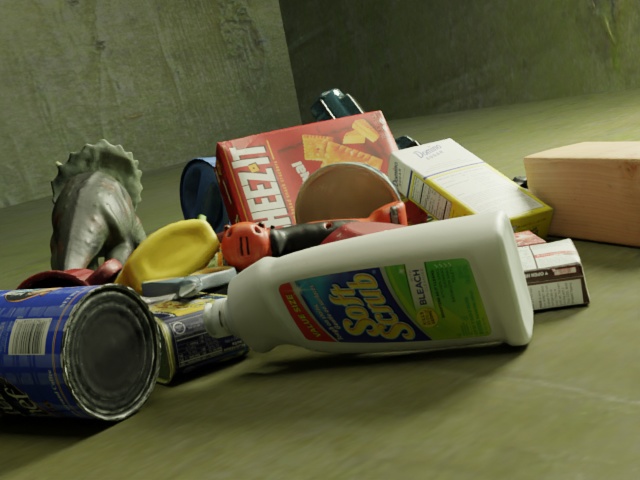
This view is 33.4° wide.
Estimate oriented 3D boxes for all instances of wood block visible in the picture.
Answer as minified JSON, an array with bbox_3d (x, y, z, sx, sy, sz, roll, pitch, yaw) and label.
[{"bbox_3d":[0.310,-0.051,1.104,0.090,0.091,0.206,-14,9,-21],"label":"wood block"}]

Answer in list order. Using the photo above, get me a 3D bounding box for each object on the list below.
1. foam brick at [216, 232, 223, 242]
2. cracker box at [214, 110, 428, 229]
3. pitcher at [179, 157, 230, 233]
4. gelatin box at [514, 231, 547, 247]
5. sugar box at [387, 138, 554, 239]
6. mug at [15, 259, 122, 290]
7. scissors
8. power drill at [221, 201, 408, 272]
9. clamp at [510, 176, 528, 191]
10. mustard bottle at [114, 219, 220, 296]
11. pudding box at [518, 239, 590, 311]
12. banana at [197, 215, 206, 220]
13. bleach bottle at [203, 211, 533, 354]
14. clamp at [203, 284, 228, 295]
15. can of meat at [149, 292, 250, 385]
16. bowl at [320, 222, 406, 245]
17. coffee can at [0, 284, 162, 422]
[{"bbox_3d":[-0.108,0.018,1.291,0.051,0.053,0.078,-5,10,34],"label":"foam brick"},{"bbox_3d":[-0.002,-0.057,1.263,0.213,0.164,0.072,-13,-28,-14],"label":"cracker box"},{"bbox_3d":[-0.085,-0.069,1.614,0.242,0.145,0.149,-13,21,-37],"label":"pitcher"},{"bbox_3d":[0.172,0.016,1.043,0.089,0.030,0.073,-10,9,0],"label":"gelatin box"},{"bbox_3d":[0.162,-0.050,1.183,0.093,0.048,0.176,-15,36,-30],"label":"sugar box"},{"bbox_3d":[-0.231,0.062,1.013,0.117,0.093,0.081,-49,-1,7],"label":"mug"},{"bbox_3d":[-0.129,0.043,0.917,0.096,0.016,0.201,-10,3,14],"label":"scissors"},{"bbox_3d":[-0.007,0.001,1.087,0.187,0.057,0.184,-8,1,-2],"label":"power drill"},{"bbox_3d":[0.246,-0.063,1.346,0.164,0.036,0.210,3,13,-7],"label":"clamp"},{"bbox_3d":[-0.172,0.038,1.128,0.096,0.058,0.192,-32,-3,-25],"label":"mustard bottle"},{"bbox_3d":[0.179,0.032,0.919,0.090,0.039,0.113,-10,8,9],"label":"pudding box"},{"bbox_3d":[-0.116,0.002,1.379,0.198,0.069,0.037,8,-16,46],"label":"banana"},{"bbox_3d":[0.030,0.049,0.827,0.251,0.102,0.068,-12,19,19],"label":"bleach bottle"},{"bbox_3d":[-0.077,0.057,1.065,0.120,0.039,0.171,-11,4,13],"label":"clamp"},{"bbox_3d":[-0.118,0.080,0.914,0.083,0.057,0.102,-15,10,-34],"label":"can of meat"},{"bbox_3d":[0.062,0.019,0.940,0.162,0.055,0.162,6,10,-1],"label":"bowl"},{"bbox_3d":[-0.210,0.087,0.830,0.141,0.103,0.102,-4,11,34],"label":"coffee can"}]
